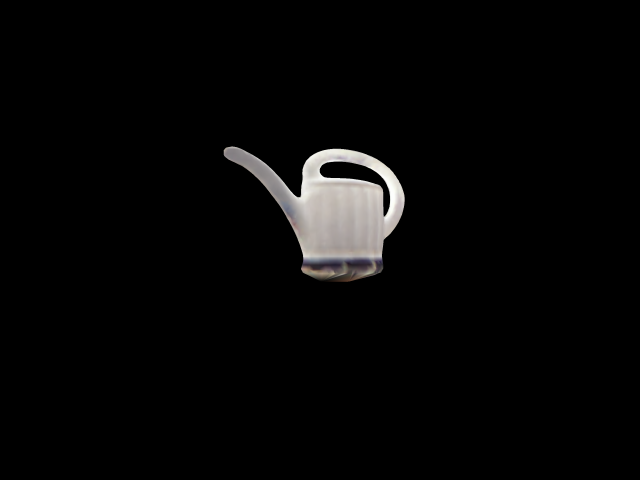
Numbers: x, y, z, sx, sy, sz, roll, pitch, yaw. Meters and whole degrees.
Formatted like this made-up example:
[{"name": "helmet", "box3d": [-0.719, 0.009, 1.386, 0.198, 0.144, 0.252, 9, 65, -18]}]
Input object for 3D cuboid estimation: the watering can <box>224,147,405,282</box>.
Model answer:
[{"name": "watering can", "box3d": [0.003, -0.043, 0.850, 0.348, 0.225, 0.103, 2, -4, -32]}]
